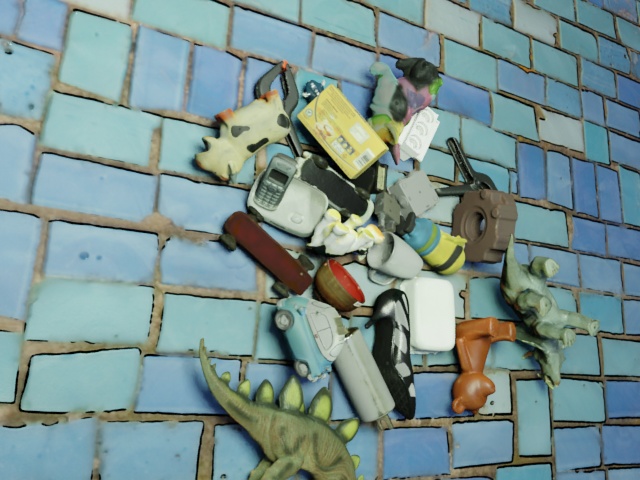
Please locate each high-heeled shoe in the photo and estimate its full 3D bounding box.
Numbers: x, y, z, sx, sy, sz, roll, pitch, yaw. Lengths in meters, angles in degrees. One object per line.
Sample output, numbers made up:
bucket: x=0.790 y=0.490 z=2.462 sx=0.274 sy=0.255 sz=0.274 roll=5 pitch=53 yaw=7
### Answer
high-heeled shoe: x=0.166 y=0.227 z=1.103 sx=0.145 sy=0.086 sz=0.248 roll=-29 pitch=101 yaw=-44

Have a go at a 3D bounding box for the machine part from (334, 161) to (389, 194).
machine part: x=0.090 y=-0.142 z=1.162 sx=0.139 sy=0.039 sz=0.084 roll=7 pitch=83 yaw=-28

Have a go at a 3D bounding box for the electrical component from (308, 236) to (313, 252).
electrical component: x=-0.002 y=-0.003 z=1.090 sx=0.094 sy=0.021 sz=0.063 roll=-1 pitch=79 yaw=-28

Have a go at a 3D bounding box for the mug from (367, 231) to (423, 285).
mug: x=0.158 y=0.050 z=1.128 sx=0.107 sy=0.081 sz=0.109 roll=24 pitch=100 yaw=-30

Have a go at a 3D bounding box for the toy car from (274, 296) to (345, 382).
toy car: x=-0.009 y=0.167 z=0.973 sx=0.109 sy=0.103 sz=0.161 roll=21 pitch=44 yaw=-66

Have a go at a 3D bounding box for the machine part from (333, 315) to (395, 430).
machine part: x=0.076 y=0.259 z=1.040 sx=0.079 sy=0.079 sz=0.243 roll=-27 pitch=92 yaw=-29

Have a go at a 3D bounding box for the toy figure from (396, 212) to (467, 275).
toy figure: x=0.242 y=0.010 z=1.182 sx=0.180 sy=0.082 sz=0.089 roll=29 pitch=86 yaw=-27

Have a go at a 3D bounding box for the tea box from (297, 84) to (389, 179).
tea box: x=0.047 y=-0.215 z=1.076 sx=0.098 sy=0.068 sz=0.169 roll=-39 pitch=87 yaw=14

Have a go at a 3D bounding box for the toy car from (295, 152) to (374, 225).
toy car: x=0.025 y=-0.102 z=1.100 sx=0.201 sy=0.056 sz=0.073 roll=34 pitch=80 yaw=-20

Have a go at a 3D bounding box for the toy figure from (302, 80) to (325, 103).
toy figure: x=0.014 y=-0.267 z=1.140 sx=0.064 sy=0.058 sz=0.154 roll=-31 pitch=89 yaw=-35

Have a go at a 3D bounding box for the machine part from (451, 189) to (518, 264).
machine part: x=0.361 y=-0.030 z=1.199 sx=0.056 sy=0.179 sz=0.179 roll=5 pitch=76 yaw=-23

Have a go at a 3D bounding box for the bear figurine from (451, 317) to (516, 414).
bear figurine: x=0.343 y=0.271 z=1.147 sx=0.120 sy=0.132 sz=0.196 roll=22 pitch=62 yaw=-40

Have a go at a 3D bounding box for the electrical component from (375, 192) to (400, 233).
electrical component: x=0.140 y=-0.056 z=1.148 sx=0.078 sy=0.045 sz=0.102 roll=29 pitch=53 yaw=-40

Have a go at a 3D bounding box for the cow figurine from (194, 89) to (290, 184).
cow figurine: x=-0.144 y=-0.186 z=1.003 sx=0.195 sy=0.085 sz=0.127 roll=-30 pitch=103 yaw=-15

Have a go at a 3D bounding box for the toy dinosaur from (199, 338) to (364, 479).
toy dinosaur: x=-0.050 y=0.349 z=0.944 sx=0.471 sy=0.105 sz=0.198 roll=40 pitch=56 yaw=-24

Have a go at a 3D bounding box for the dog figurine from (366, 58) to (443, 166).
dog figurine: x=0.176 y=-0.273 z=1.155 sx=0.192 sy=0.108 sz=0.219 roll=-5 pitch=63 yaw=5

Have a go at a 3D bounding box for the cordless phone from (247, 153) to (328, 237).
cordless phone: x=-0.046 y=-0.091 z=0.987 sx=0.146 sy=0.184 sz=0.089 roll=26 pitch=63 yaw=-7

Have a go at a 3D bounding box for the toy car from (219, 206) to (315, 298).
toy car: x=-0.098 y=0.025 z=1.016 sx=0.202 sy=0.053 sz=0.089 roll=43 pitch=78 yaw=-14

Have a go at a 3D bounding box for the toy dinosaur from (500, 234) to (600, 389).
toy dinosaur: x=0.471 y=0.138 z=1.197 sx=0.131 sy=0.192 sz=0.404 roll=-39 pitch=104 yaw=-22

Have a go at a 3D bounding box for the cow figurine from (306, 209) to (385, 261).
cow figurine: x=0.054 y=0.003 z=1.057 sx=0.167 sy=0.098 sz=0.068 roll=12 pitch=37 yaw=-46
